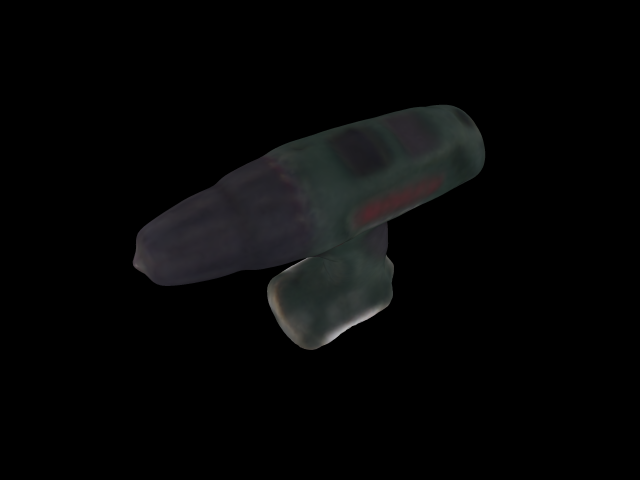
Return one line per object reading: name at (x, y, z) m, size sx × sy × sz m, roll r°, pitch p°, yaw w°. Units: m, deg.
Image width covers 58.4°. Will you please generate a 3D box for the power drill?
power drill at (0.004, 0.001, 0.400) m, size 0.230 × 0.208 × 0.075 m, roll -30°, pitch 67°, yaw -14°
